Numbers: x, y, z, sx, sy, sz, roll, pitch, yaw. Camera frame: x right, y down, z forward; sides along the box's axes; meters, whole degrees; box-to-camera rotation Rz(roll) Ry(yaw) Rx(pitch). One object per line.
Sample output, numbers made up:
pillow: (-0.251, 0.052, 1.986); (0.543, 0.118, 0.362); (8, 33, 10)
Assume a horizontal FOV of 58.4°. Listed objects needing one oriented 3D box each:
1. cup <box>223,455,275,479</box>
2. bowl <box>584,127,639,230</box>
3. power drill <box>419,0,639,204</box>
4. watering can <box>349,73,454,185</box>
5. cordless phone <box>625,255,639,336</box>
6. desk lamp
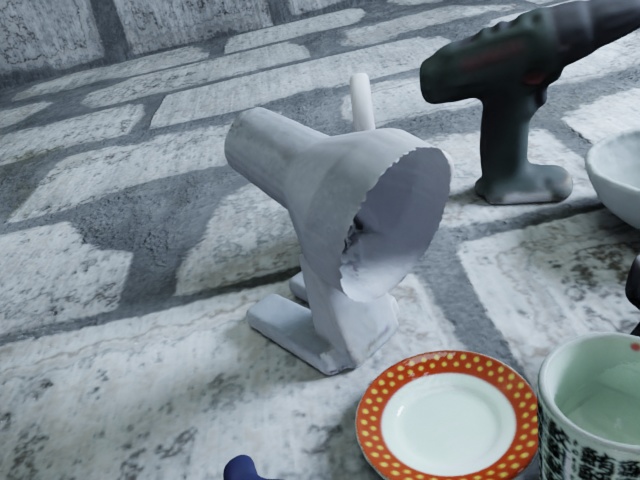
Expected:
cup: (-0.025, 0.179, 0.293); (0.092, 0.095, 0.117); (-19, 30, -9)
bowl: (0.347, -0.050, 0.554); (0.167, 0.075, 0.167); (-10, 30, 6)
power drill: (0.230, -0.148, 0.633); (0.229, 0.209, 0.076); (-2, 32, 19)
watering can: (0.045, -0.071, 0.591); (0.173, 0.194, 0.100); (-19, 30, -9)
cordless phone: (0.259, 0.025, 0.350); (0.094, 0.185, 0.147); (-16, 30, -3)
desk lamp: (0.004, 0.002, 0.464); (0.118, 0.214, 0.202); (-34, 36, -32)
